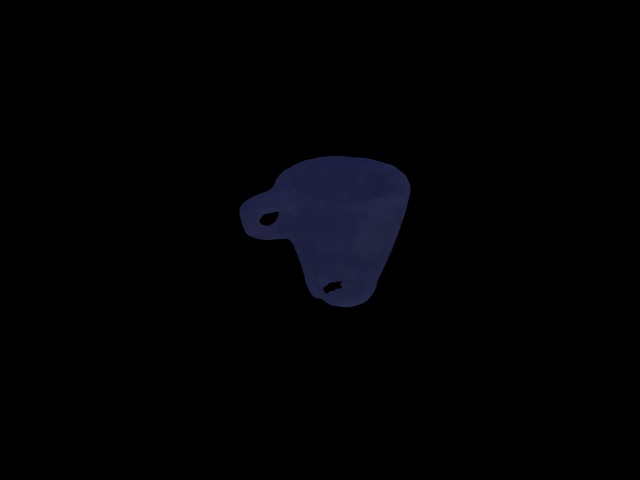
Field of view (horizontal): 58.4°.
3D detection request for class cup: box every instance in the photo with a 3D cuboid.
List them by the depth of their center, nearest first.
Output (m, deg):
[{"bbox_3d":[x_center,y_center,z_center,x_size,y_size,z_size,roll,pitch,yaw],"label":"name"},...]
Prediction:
[{"bbox_3d":[0.004,0.001,0.400,0.118,0.095,0.091,-13,32,-22],"label":"cup"}]
